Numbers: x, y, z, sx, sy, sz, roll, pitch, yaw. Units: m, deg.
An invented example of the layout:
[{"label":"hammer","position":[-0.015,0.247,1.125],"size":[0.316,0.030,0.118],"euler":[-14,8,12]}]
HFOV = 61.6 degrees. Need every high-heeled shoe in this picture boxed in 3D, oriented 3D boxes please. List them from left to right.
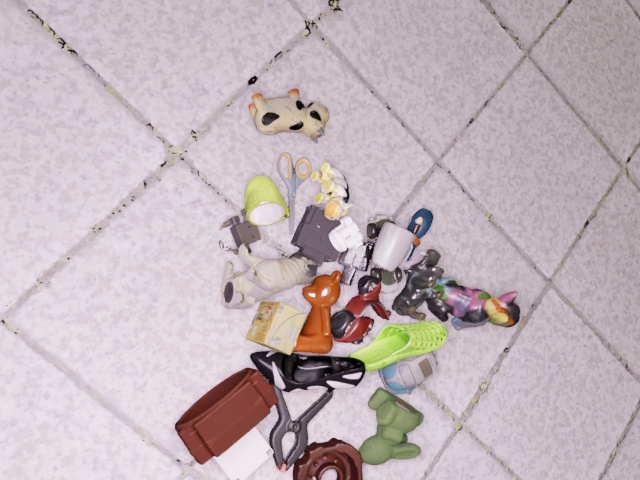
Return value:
[{"label":"high-heeled shoe","position":[-0.024,0.281,1.212],"size":[0.248,0.145,0.086],"euler":[24,41,-17]}]

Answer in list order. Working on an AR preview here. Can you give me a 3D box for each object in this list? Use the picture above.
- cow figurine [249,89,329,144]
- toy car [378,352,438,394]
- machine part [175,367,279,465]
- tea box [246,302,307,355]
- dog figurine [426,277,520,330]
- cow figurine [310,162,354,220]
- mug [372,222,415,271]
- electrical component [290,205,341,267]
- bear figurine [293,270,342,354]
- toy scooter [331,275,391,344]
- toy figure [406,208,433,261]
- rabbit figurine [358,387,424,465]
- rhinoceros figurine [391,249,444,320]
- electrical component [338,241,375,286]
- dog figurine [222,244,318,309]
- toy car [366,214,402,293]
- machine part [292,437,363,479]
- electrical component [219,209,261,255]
[{"label":"cow figurine","position":[-0.065,-0.295,1.307],"size":[0.195,0.085,0.127],"euler":[-12,83,-25]},{"label":"toy car","position":[0.235,0.320,1.343],"size":[0.162,0.103,0.109],"euler":[-22,93,-20]},{"label":"machine part","position":[-0.197,0.355,1.115],"size":[0.201,0.201,0.087],"euler":[-36,94,-21]},{"label":"tea box","position":[-0.100,0.191,1.189],"size":[0.068,0.170,0.098],"euler":[26,77,-17]},{"label":"dog figurine","position":[0.395,0.161,1.362],"size":[0.191,0.219,0.108],"euler":[34,70,-15]},{"label":"cow figurine","position":[0.038,-0.104,1.301],"size":[0.098,0.068,0.167],"euler":[26,39,-37]},{"label":"mug","position":[0.178,0.024,1.316],"size":[0.109,0.081,0.107],"euler":[32,85,-46]},{"label":"electrical component","position":[-0.003,-0.004,1.311],"size":[0.115,0.058,0.134],"euler":[25,75,-15]},{"label":"bear figurine","position":[-0.017,0.165,1.251],"size":[0.132,0.120,0.195],"euler":[8,80,-23]},{"label":"toy scooter","position":[0.111,0.187,1.324],"size":[0.135,0.075,0.184],"euler":[41,79,-35]},{"label":"toy figure","position":[0.246,-0.012,1.408],"size":[0.064,0.058,0.154],"euler":[48,65,-35]},{"label":"rabbit figurine","position":[0.165,0.470,1.310],"size":[0.159,0.121,0.170],"euler":[31,92,-23]},{"label":"rhinoceros figurine","position":[0.257,0.114,1.378],"size":[0.073,0.112,0.190],"euler":[34,86,-41]},{"label":"electrical component","position":[0.086,0.053,1.326],"size":[0.075,0.047,0.119],"euler":[15,91,15]},{"label":"dog figurine","position":[-0.114,0.101,1.235],"size":[0.190,0.172,0.121],"euler":[12,48,-37]},{"label":"toy car","position":[0.162,0.034,1.373],"size":[0.073,0.056,0.201],"euler":[-3,84,-15]},{"label":"machine part","position":[0.019,0.554,1.256],"size":[0.179,0.056,0.179],"euler":[2,84,-20]},{"label":"electrical component","position":[-0.184,-0.014,1.251],"size":[0.078,0.045,0.102],"euler":[-33,100,-50]}]
